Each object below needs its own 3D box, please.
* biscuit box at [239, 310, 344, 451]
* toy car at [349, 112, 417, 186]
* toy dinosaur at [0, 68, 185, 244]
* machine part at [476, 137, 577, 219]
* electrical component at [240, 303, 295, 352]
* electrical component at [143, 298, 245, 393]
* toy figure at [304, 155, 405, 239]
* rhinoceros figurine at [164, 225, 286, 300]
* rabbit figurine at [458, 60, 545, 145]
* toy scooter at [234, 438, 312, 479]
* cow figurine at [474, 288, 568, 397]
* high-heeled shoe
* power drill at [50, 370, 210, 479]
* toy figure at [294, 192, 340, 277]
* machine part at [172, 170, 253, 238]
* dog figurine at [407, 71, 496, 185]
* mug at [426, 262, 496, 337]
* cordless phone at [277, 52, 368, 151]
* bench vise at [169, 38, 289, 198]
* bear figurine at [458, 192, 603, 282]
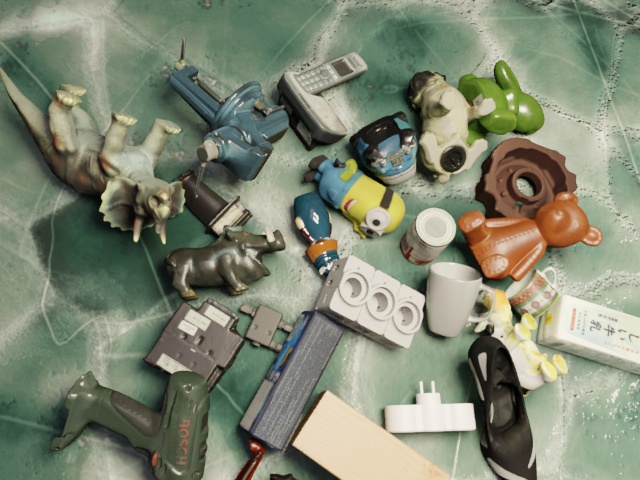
[{"bbox_3d":[-0.040,0.206,0.810,0.063,0.059,0.202,36,70,-17],"label":"biscuit box"},{"bbox_3d":[0.123,-0.147,0.927,0.109,0.162,0.102,-28,119,5],"label":"toy car"},{"bbox_3d":[-0.364,-0.131,0.864,0.405,0.131,0.192,23,105,18],"label":"toy dinosaur"},{"bbox_3d":[0.369,-0.094,0.967,0.179,0.056,0.179,2,72,-6],"label":"machine part"},{"bbox_3d":[-0.090,0.139,0.855,0.094,0.021,0.063,25,71,2],"label":"electrical component"},{"bbox_3d":[-0.182,0.158,0.820,0.115,0.058,0.134,33,71,3],"label":"electrical component"},{"bbox_3d":[0.062,-0.080,0.916,0.180,0.082,0.089,39,74,10],"label":"toy figure"},{"bbox_3d":[-0.147,0.033,0.852,0.190,0.073,0.112,-13,80,-8],"label":"rhinoceros figurine"},{"bbox_3d":[0.334,-0.242,1.001,0.170,0.121,0.159,1,63,-25],"label":"rabbit figurine"},{"bbox_3d":[-0.072,0.360,0.757,0.184,0.075,0.135,15,71,4],"label":"toy scooter"},{"bbox_3d":[0.303,0.164,0.862,0.068,0.098,0.167,-13,64,-46],"label":"cow figurine"},{"bbox_3d":[0.284,0.262,0.790,0.086,0.145,0.249,-20,73,-11],"label":"high-heeled shoe"},{"bbox_3d":[-0.258,0.283,0.746,0.207,0.086,0.232,16,94,9],"label":"power drill"},{"bbox_3d":[0.000,-0.003,0.896,0.064,0.057,0.154,-17,79,-4],"label":"toy figure"},{"bbox_3d":[-0.186,-0.060,0.905,0.139,0.039,0.084,38,80,5],"label":"machine part"},{"bbox_3d":[0.208,-0.207,0.966,0.121,0.191,0.172,16,109,-20],"label":"dog figurine"},{"bbox_3d":[0.219,0.100,0.854,0.110,0.081,0.107,14,111,17],"label":"mug"},{"bbox_3d":[0.027,-0.258,0.973,0.184,0.088,0.146,-31,77,-19],"label":"cordless phone"},{"bbox_3d":[-0.168,-0.208,0.893,0.240,0.129,0.224,43,51,4],"label":"bench vise"},{"bbox_3d":[0.338,-0.011,0.858,0.196,0.131,0.120,-25,65,15],"label":"bear figurine"}]
